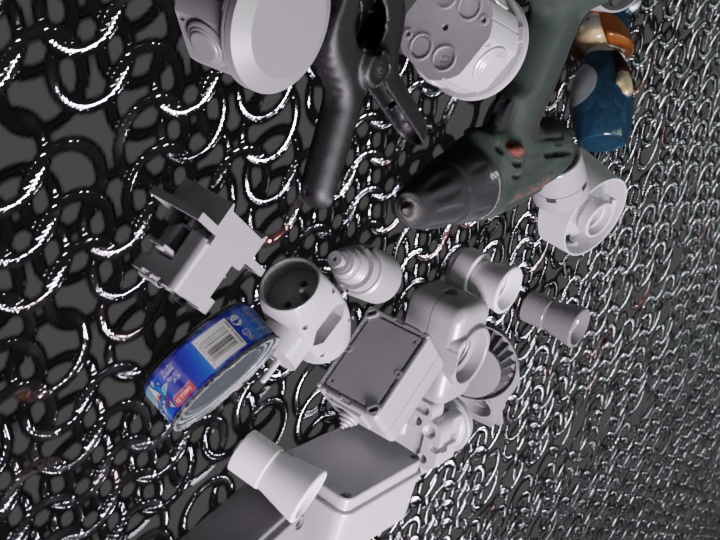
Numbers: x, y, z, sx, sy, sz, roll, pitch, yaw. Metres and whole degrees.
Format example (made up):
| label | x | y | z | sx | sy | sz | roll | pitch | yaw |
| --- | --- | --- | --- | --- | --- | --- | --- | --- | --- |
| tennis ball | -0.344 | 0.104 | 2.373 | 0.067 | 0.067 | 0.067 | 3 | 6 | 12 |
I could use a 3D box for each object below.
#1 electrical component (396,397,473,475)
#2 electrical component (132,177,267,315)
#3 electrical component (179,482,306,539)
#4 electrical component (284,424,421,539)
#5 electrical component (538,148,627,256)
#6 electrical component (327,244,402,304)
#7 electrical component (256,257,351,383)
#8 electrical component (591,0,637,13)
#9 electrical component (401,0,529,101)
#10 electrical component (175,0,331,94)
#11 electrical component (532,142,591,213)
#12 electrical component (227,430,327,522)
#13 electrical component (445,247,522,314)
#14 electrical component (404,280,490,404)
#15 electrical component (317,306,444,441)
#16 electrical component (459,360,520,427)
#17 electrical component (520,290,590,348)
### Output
| label | x | y | z | sx | sy | sz | roll | pitch | yaw |
| --- | --- | --- | --- | --- | --- | --- | --- | --- | --- |
| electrical component | 0.067 | 0.145 | 0.989 | 0.057 | 0.058 | 0.078 | -17 | 126 | -48 |
| electrical component | -0.096 | -0.012 | 0.635 | 0.063 | 0.042 | 0.081 | -56 | 148 | -8 |
| electrical component | -0.094 | 0.232 | 0.803 | 0.109 | 0.056 | 0.108 | -36 | 140 | -39 |
| electrical component | -0.012 | 0.173 | 0.866 | 0.113 | 0.078 | 0.057 | -16 | 128 | -52 |
| electrical component | 0.220 | -0.067 | 1.087 | 0.099 | 0.064 | 0.099 | -28 | 140 | -27 |
| electrical component | 0.000 | 0.000 | 0.793 | 0.078 | 0.040 | 0.040 | 23 | 92 | -60 |
| electrical component | -0.048 | 0.043 | 0.748 | 0.079 | 0.043 | 0.077 | -53 | 148 | -18 |
| electrical component | 0.205 | -0.268 | 0.914 | 0.099 | 0.064 | 0.099 | -20 | 124 | -34 |
| electrical component | 0.072 | -0.162 | 0.748 | 0.051 | 0.080 | 0.080 | 10 | 104 | -54 |
| electrical component | -0.057 | -0.141 | 0.589 | 0.080 | 0.051 | 0.080 | -37 | 140 | -39 |
| electrical component | 0.184 | -0.089 | 1.002 | 0.055 | 0.055 | 0.047 | -51 | 144 | -22 |
| electrical component | -0.063 | 0.146 | 0.779 | 0.044 | 0.065 | 0.044 | -53 | 167 | -17 |
| electrical component | 0.109 | 0.008 | 0.954 | 0.045 | 0.055 | 0.045 | -36 | 140 | -39 |
| electrical component | 0.073 | 0.064 | 0.936 | 0.054 | 0.059 | 0.095 | -17 | 126 | -52 |
| electrical component | 0.015 | 0.090 | 0.862 | 0.096 | 0.062 | 0.061 | -55 | 149 | -16 |
| electrical component | 0.130 | 0.115 | 1.079 | 0.063 | 0.042 | 0.081 | -48 | 147 | -29 |
| electrical component | 0.199 | 0.048 | 1.113 | 0.044 | 0.065 | 0.044 | -37 | 140 | -39 |
